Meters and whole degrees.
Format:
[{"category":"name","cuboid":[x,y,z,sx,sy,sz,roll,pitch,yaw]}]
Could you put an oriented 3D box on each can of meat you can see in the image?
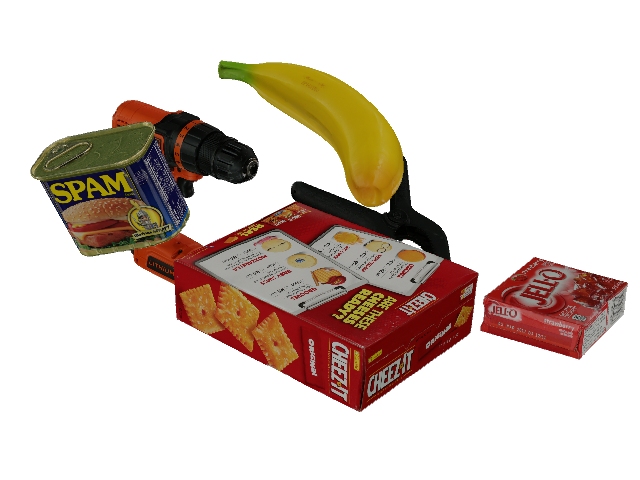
[{"category":"can of meat","cuboid":[-0.164,-0.039,0.848,0.102,0.084,0.057,-8,36,20]}]

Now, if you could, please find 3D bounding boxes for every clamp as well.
[{"category":"clamp","cuboid":[0.073,-0.017,1.229,0.164,0.210,0.036,-13,-39,-26]}]

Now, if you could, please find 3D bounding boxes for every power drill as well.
[{"category":"power drill","cuboid":[-0.139,-0.042,1.115,0.185,0.188,0.057,25,36,32]}]

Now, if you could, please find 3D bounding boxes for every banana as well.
[{"category":"banana","cuboid":[0.006,-0.070,0.668,0.069,0.037,0.198,-17,35,-25]}]

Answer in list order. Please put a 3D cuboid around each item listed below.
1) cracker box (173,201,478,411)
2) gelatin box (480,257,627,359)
[{"category":"cracker box","cuboid":[0.003,0.050,0.933,0.214,0.072,0.163,23,35,35]},{"category":"gelatin box","cuboid":[0.164,0.045,0.748,0.073,0.030,0.089,16,26,31]}]
